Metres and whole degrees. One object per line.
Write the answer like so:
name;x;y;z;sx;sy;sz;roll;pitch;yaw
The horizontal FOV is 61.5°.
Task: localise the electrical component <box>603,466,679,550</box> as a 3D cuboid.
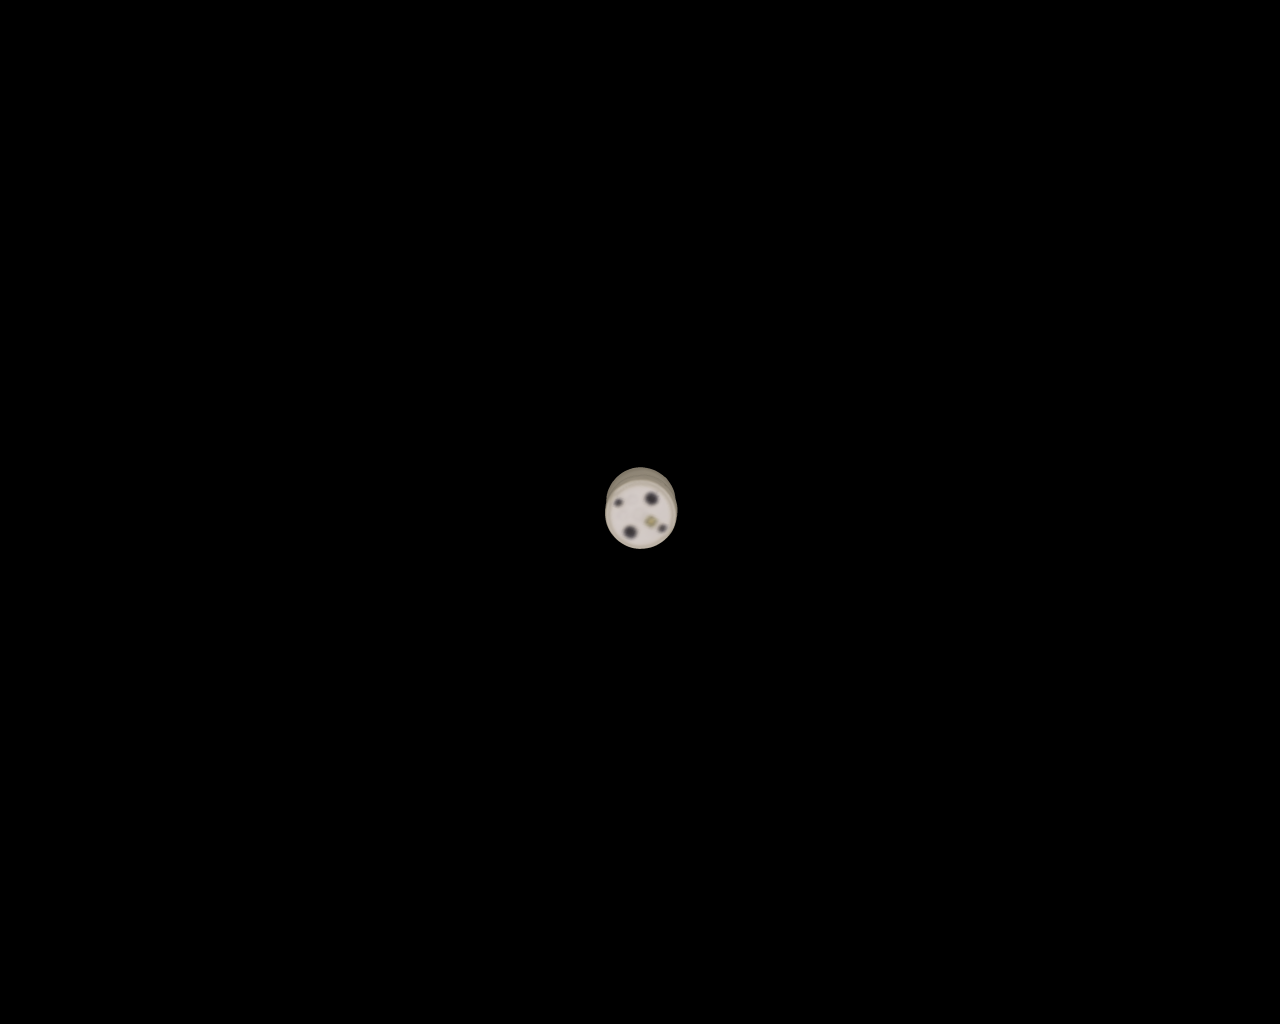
electrical component;0.001;-0.003;0.650;0.045;0.044;0.055;0;9;0
